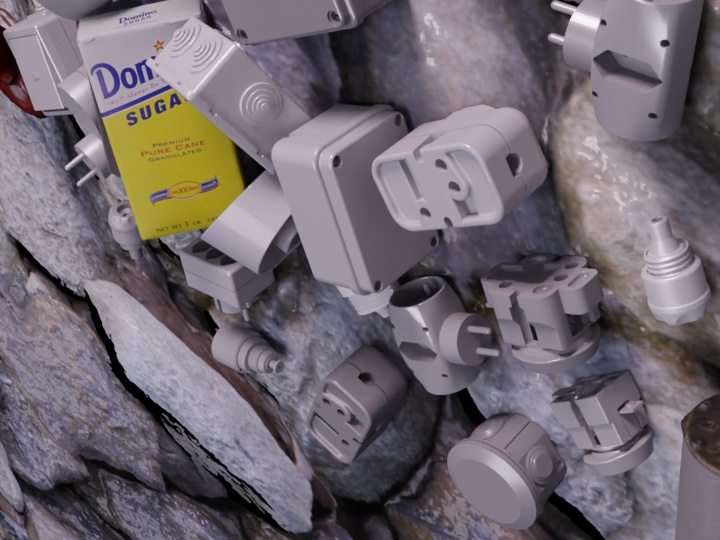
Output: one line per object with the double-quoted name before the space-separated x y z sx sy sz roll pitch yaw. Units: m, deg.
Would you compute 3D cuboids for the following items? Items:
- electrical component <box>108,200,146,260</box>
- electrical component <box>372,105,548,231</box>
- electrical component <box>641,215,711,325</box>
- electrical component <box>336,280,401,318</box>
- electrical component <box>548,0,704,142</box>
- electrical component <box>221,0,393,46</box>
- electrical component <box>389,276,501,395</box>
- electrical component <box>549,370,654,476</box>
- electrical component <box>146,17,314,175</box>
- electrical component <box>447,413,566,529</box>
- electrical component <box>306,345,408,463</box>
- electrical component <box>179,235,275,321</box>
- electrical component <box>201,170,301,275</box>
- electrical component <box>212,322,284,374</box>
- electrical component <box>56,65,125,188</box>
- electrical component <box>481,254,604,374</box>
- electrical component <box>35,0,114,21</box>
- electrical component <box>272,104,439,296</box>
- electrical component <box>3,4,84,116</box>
"electrical component" -0.219 -0.035 1.028 0.035 0.035 0.061 29 143 28
"electrical component" 0.063 -0.063 0.656 0.095 0.059 0.053 -3 120 50
"electrical component" 0.176 -0.001 0.607 0.035 0.035 0.061 2 121 48
"electrical component" 0.000 0.000 0.802 0.043 0.043 0.081 -19 108 54
"electrical component" 0.130 -0.115 0.544 0.079 0.043 0.077 28 140 30
"electrical component" -0.043 -0.199 0.651 0.109 0.056 0.108 4 125 47
"electrical component" 0.067 0.048 0.771 0.079 0.043 0.077 3 124 47
"electrical component" 0.163 0.102 0.710 0.066 0.048 0.055 -20 98 55
"electrical component" -0.088 -0.121 0.736 0.100 0.048 0.100 41 180 -38
"electrical component" 0.110 0.151 0.811 0.080 0.051 0.080 30 141 28
"electrical component" 0.000 0.109 0.891 0.054 0.059 0.095 41 145 14
"electrical component" -0.112 0.012 0.938 0.066 0.047 0.076 22 137 35
"electrical component" -0.066 -0.046 0.788 0.064 0.099 0.099 38 145 7
"electrical component" -0.102 0.077 0.994 0.078 0.040 0.040 21 136 36
"electrical component" -0.211 -0.100 0.891 0.052 0.074 0.138 33 159 41
"electrical component" 0.119 0.028 0.680 0.078 0.058 0.057 5 123 46
"electrical component" -0.207 -0.235 0.773 0.064 0.099 0.099 -21 106 48
"electrical component" -0.001 -0.048 0.726 0.057 0.078 0.113 14 132 45
"electrical component" -0.255 -0.182 0.907 0.062 0.061 0.096 6 126 46
